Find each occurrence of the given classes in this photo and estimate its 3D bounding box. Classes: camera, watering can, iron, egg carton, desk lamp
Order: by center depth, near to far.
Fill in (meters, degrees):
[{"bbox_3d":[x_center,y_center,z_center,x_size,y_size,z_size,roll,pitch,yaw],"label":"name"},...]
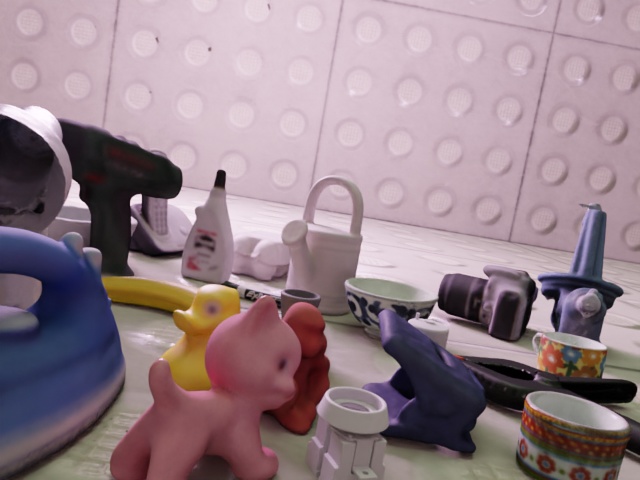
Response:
[{"bbox_3d":[-0.201,0.053,0.361,0.118,0.141,0.259,12,7,16],"label":"iron"},{"bbox_3d":[-0.309,-0.030,0.576,0.118,0.213,0.203,8,7,-17],"label":"desk lamp"},{"bbox_3d":[0.010,0.003,0.826,0.100,0.194,0.173,11,7,10],"label":"watering can"},{"bbox_3d":[0.265,0.086,0.904,0.136,0.101,0.144,13,8,26],"label":"camera"},{"bbox_3d":[-0.095,0.025,1.011,0.107,0.069,0.151,12,7,17],"label":"egg carton"}]

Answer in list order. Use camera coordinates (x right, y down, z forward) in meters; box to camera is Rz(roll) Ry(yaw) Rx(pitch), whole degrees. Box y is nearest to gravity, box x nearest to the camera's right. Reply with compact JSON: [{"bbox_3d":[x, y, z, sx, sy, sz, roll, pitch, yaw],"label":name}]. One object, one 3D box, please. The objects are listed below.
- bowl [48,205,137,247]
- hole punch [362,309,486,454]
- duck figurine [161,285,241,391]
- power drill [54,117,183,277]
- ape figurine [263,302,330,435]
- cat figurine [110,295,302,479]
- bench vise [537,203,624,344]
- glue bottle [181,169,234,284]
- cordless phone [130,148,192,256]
[{"bbox_3d":[-0.366,-0.006,0.865,0.167,0.075,0.167,10,7,-1],"label":"bowl"},{"bbox_3d":[0.089,0.113,0.485,0.101,0.091,0.109,10,7,2],"label":"hole punch"},{"bbox_3d":[-0.091,0.082,0.506,0.077,0.086,0.105,16,9,39],"label":"duck figurine"},{"bbox_3d":[-0.304,-0.051,0.770,0.230,0.208,0.075,5,9,-36],"label":"power drill"},{"bbox_3d":[-0.020,0.096,0.464,0.078,0.092,0.075,3,10,-43],"label":"ape figurine"},{"bbox_3d":[-0.059,0.090,0.360,0.067,0.118,0.128,15,9,36],"label":"cat figurine"},{"bbox_3d":[0.397,0.057,0.834,0.121,0.220,0.207,10,7,0],"label":"bench vise"},{"bbox_3d":[-0.164,-0.022,0.876,0.078,0.173,0.037,11,7,11],"label":"glue bottle"},{"bbox_3d":[-0.276,-0.068,1.034,0.094,0.185,0.148,12,7,16],"label":"cordless phone"}]
